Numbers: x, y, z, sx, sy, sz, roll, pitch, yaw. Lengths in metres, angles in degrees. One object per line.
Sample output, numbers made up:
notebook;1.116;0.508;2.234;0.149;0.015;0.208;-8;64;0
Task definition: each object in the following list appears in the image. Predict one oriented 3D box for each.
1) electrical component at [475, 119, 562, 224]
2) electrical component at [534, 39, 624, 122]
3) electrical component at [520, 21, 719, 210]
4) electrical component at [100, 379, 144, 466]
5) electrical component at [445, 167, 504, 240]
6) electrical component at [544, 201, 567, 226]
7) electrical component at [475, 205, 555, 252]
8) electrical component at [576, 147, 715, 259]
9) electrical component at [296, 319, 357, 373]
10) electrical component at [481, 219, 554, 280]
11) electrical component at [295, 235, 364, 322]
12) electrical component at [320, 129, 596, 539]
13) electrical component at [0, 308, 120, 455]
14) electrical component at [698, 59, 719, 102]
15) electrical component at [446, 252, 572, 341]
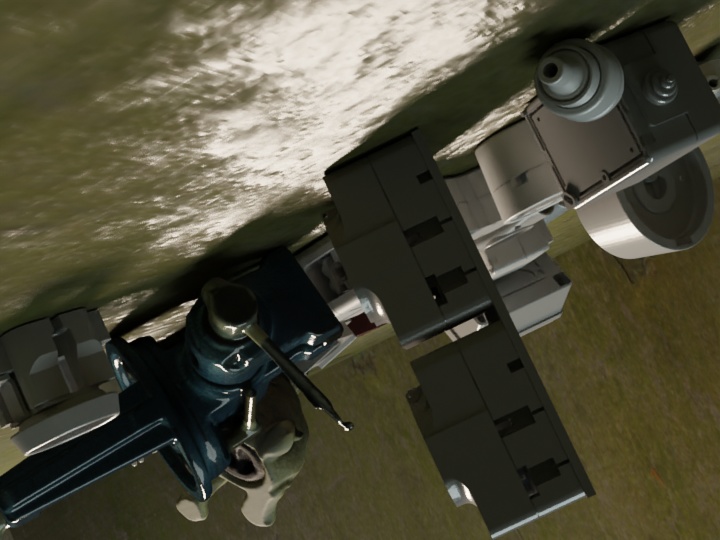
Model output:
electrical component;0.099;-0.060;0.630;0.055;0.047;0.055;-25;174;-3
electrical component;0.091;-0.083;0.463;0.035;0.035;0.061;-28;170;26
electrical component;0.137;-0.080;0.541;0.061;0.061;0.096;-23;174;-21
electrical component;-0.208;0.135;0.938;0.052;0.073;0.138;-21;173;-35
electrical component;0.054;-0.016;0.694;0.138;0.073;0.052;-20;172;-39
electrical component;0.156;-0.056;0.937;0.044;0.044;0.065;-20;167;-40
electrical component;0.110;-0.046;0.806;0.077;0.044;0.079;-30;173;38
electrical component;0.210;-0.060;0.822;0.108;0.108;0.060;-21;179;-35
electrical component;-0.044;0.046;0.878;0.042;0.063;0.081;-41;170;15
electrical component;0.115;-0.028;0.900;0.061;0.061;0.096;-24;174;-8
electrical component;0.000;0.000;0.727;0.056;0.050;0.089;-31;172;41
electrical component;0.043;0.034;0.547;0.060;0.186;0.105;-25;174;1
electrical component;-0.159;0.059;0.554;0.058;0.057;0.078;-30;172;40
electrical component;0.220;-0.111;0.696;0.043;0.043;0.081;-26;174;3
electrical component;0.114;0.010;0.970;0.109;0.108;0.056;-23;146;-25
